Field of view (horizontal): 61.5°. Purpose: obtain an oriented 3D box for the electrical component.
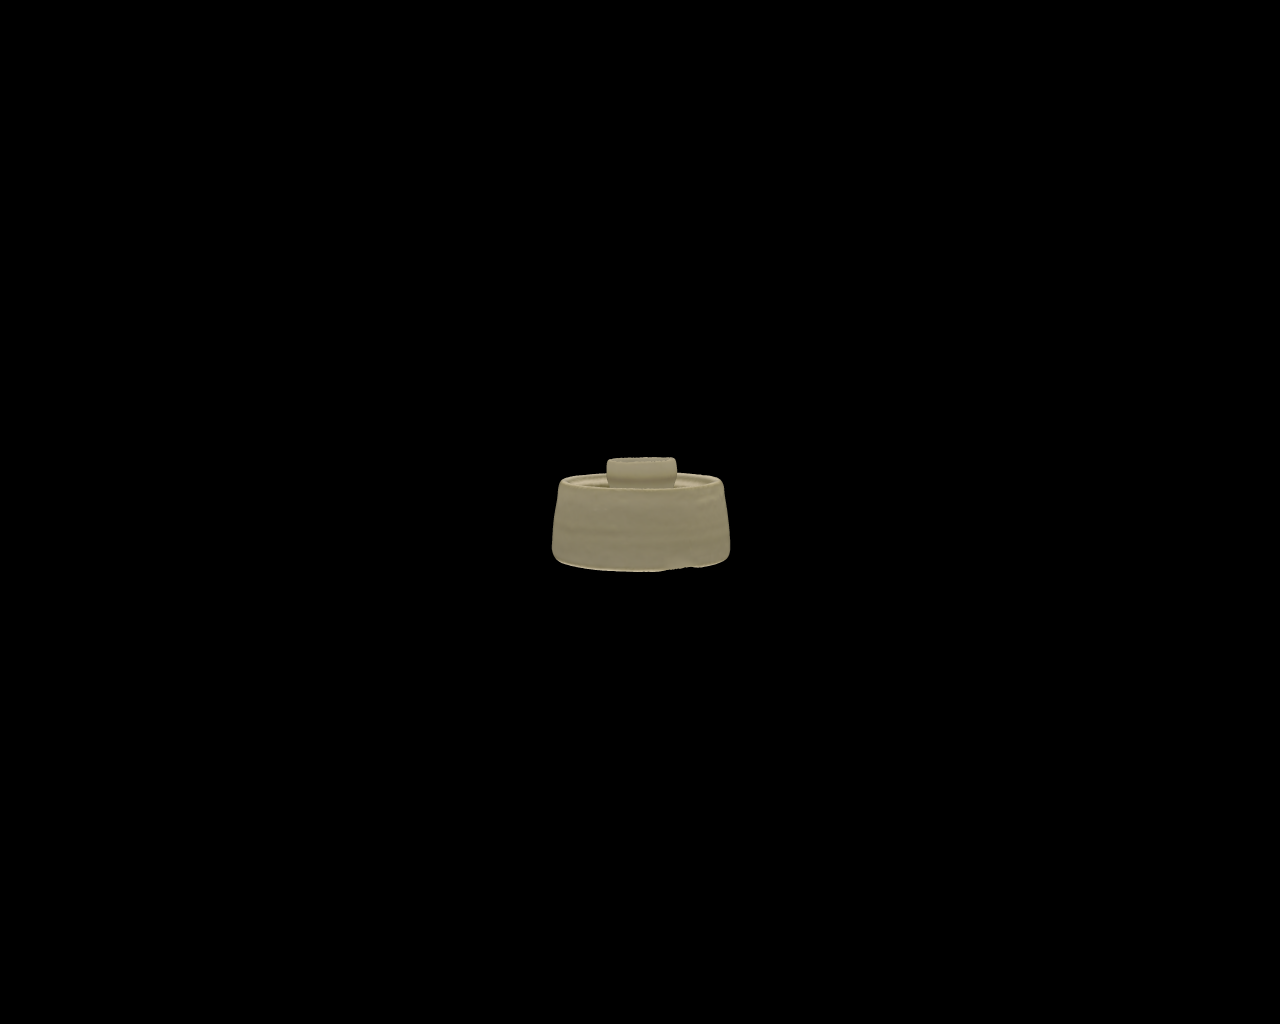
[{"bbox_3d":[0.001,-0.003,0.650,0.108,0.060,0.108,0,7,0],"label":"electrical component"}]
